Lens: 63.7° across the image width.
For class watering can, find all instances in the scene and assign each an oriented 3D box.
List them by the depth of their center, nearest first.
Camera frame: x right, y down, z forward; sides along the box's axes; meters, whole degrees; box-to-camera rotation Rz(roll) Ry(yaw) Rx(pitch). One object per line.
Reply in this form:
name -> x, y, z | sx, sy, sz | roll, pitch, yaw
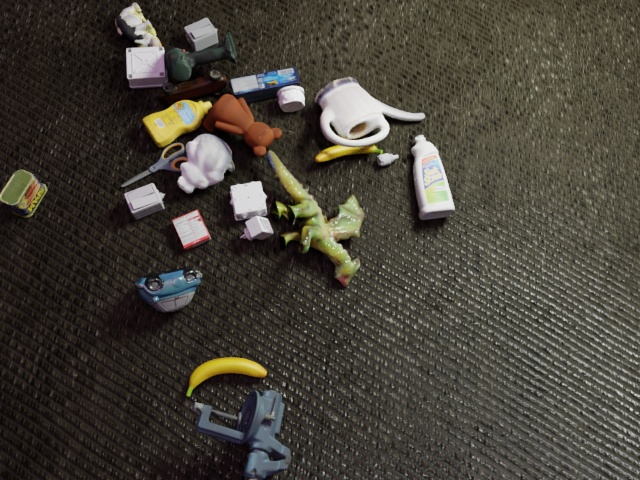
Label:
watering can -> 0.133, -0.382, 1.521 | 0.351, 0.102, 0.227 | -24, 71, -29

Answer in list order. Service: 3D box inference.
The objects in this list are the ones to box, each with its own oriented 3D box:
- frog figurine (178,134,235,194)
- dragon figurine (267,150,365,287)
frog figurine -> -0.320, -0.206, 1.392 | 0.162, 0.121, 0.137 | -37, 98, -28
dragon figurine -> 0.004, -0.071, 1.407 | 0.243, 0.120, 0.415 | -5, 72, -27
